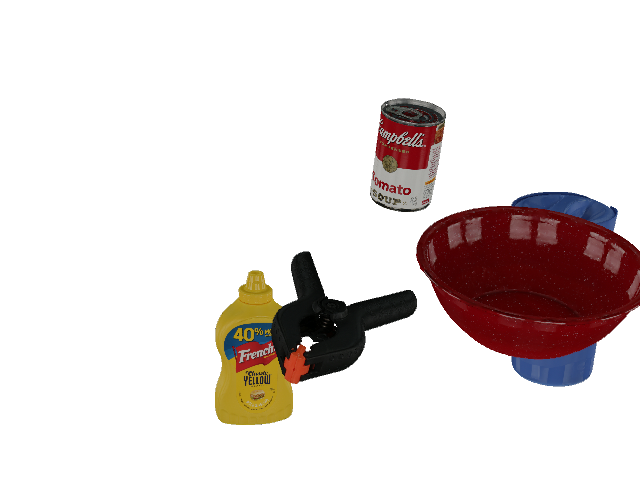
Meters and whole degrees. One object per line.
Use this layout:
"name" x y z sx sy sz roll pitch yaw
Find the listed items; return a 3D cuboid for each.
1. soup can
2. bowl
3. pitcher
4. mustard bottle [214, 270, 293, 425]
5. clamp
"soup can" 0.090 -0.090 1.121 0.068 0.102 0.068 5 29 -3
"bowl" 0.146 0.035 0.747 0.162 0.055 0.162 2 29 -1
"pitcher" 0.303 0.066 1.403 0.149 0.243 0.145 5 21 13
"mustard bottle" -0.080 0.129 1.304 0.096 0.192 0.058 -2 19 -11
"clamp" -0.001 0.062 0.916 0.120 0.039 0.171 20 27 22
